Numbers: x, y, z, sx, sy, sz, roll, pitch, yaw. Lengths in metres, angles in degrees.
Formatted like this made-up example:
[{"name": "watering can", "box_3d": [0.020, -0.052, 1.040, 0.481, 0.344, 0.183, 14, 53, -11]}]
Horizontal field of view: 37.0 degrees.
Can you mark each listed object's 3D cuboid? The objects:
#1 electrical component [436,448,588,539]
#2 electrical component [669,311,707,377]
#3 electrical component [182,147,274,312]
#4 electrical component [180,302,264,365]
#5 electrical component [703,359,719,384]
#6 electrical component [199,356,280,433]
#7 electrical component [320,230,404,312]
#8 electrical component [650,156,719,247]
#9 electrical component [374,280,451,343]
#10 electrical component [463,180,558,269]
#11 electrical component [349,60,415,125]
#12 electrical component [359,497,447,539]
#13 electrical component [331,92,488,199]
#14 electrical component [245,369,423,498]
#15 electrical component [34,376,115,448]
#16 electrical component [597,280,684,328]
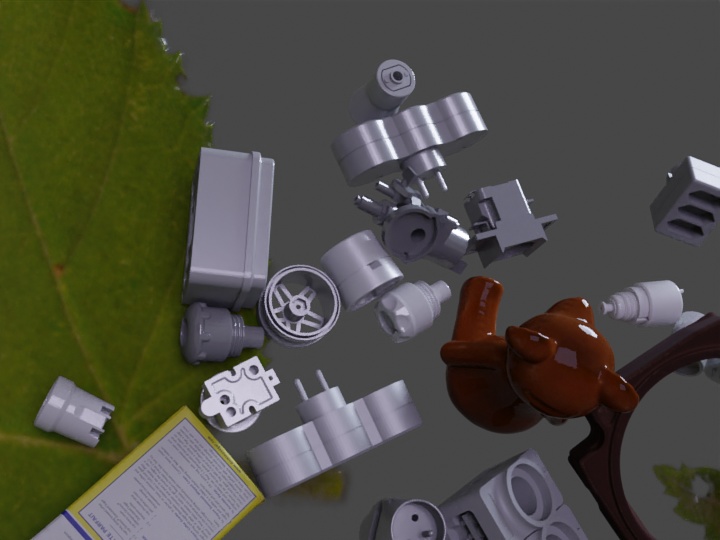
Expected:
[{"name": "electrical component", "box_3d": [0.135, 0.224, 0.823, 0.089, 0.062, 0.150, -22, 79, -51]}, {"name": "electrical component", "box_3d": [0.293, 0.065, 0.956, 0.040, 0.040, 0.046, 36, 60, -4]}, {"name": "electrical component", "box_3d": [-0.103, -0.031, 0.839, 0.057, 0.078, 0.113, 6, 71, -13]}, {"name": "electrical component", "box_3d": [-0.106, 0.050, 0.831, 0.062, 0.048, 0.048, 6, 71, -23]}, {"name": "electrical component", "box_3d": [0.338, 0.069, 0.968, 0.040, 0.040, 0.078, 29, 67, -7]}, {"name": "electrical component", "box_3d": [-0.094, 0.096, 0.813, 0.066, 0.055, 0.048, -26, 82, -23]}, {"name": "electrical component", "box_3d": [0.000, 0.000, 0.875, 0.055, 0.055, 0.047, -28, 79, -23]}, {"name": "electrical component", "box_3d": [0.305, -0.074, 0.994, 0.047, 0.065, 0.076, 19, 40, -11]}, {"name": "electrical component", "box_3d": [0.046, 0.029, 0.886, 0.062, 0.043, 0.043, -28, 83, -25]}, {"name": "electrical component", "box_3d": [0.124, -0.042, 0.935, 0.081, 0.042, 0.063, -15, 74, -22]}, {"name": "electrical component", "box_3d": [0.021, -0.151, 0.923, 0.044, 0.065, 0.044, 6, 71, -18]}, {"name": "electrical component", "box_3d": [0.027, 0.213, 0.802, 0.043, 0.077, 0.079, 20, 68, -12]}, {"name": "electrical component", "box_3d": [0.051, -0.097, 0.923, 0.138, 0.052, 0.073, -21, 81, -22]}, {"name": "electrical component", "box_3d": [-0.026, 0.114, 0.831, 0.138, 0.052, 0.073, -22, 81, -23]}, {"name": "electrical component", "box_3d": [-0.208, 0.105, 0.784, 0.046, 0.040, 0.040, 28, 67, -14]}, {"name": "electrical component", "box_3d": [0.247, 0.031, 0.951, 0.078, 0.040, 0.040, -4, 74, -18]}]
